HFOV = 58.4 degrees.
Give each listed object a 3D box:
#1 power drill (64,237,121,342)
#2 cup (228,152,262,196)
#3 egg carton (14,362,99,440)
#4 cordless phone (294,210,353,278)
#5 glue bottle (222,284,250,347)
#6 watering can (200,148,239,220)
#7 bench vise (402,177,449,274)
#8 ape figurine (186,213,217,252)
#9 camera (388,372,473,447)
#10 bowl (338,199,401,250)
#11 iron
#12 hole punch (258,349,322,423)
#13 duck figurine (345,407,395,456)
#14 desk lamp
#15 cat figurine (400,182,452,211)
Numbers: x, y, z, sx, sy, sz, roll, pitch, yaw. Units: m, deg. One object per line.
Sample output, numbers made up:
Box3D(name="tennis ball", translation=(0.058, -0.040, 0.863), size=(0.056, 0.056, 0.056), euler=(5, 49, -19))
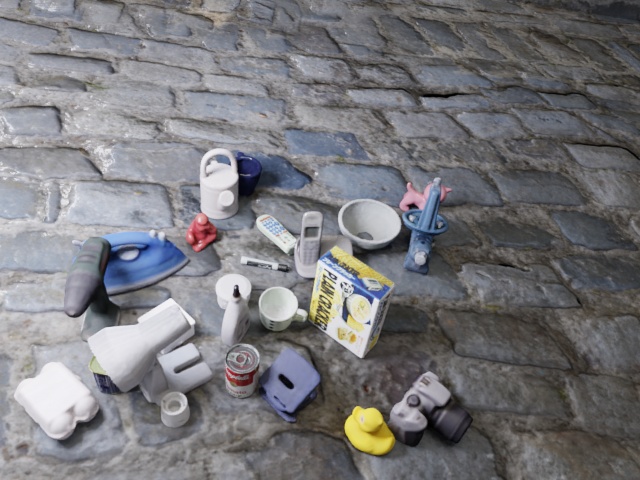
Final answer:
Box3D(name="power drill", translation=(-0.468, 0.116, 1.181), size=(0.076, 0.208, 0.229), euler=(0, 46, -9))
Box3D(name="cup", translation=(-0.212, -0.180, 1.590), size=(0.092, 0.095, 0.117), euler=(-9, 48, -17))
Box3D(name="egg carton", translation=(-0.499, 0.305, 1.091), size=(0.150, 0.069, 0.107), euler=(33, 50, 22))
Box3D(name="cordless phone", translation=(0.013, 0.005, 1.386), size=(0.148, 0.185, 0.094), euler=(-4, 47, -13))
Box3D(name="glue bottle", translation=(-0.178, 0.152, 1.220), size=(0.037, 0.173, 0.078), euler=(23, 47, 13))
Box3D(name="watering can", translation=(-0.257, -0.150, 1.484), size=(0.101, 0.194, 0.172), euler=(-28, 56, -31))
Box3D(name="bench vise", translation=(0.279, -0.034, 1.444), size=(0.121, 0.220, 0.207), euler=(0, 46, -9))
Box3D(name="ape figurine", translation=(-0.296, -0.028, 1.431), size=(0.078, 0.092, 0.076), euler=(-4, 47, -12))
Box3D(name="camera", translation=(0.229, 0.349, 1.148), size=(0.136, 0.101, 0.143), euler=(33, 50, 22))
Box3D(name="bowl", translation=(0.127, -0.029, 1.515), size=(0.167, 0.075, 0.167), euler=(5, 46, -5))
Box3D(name="iron", translation=(-0.434, 0.028, 1.319), size=(0.259, 0.141, 0.118), euler=(-13, 50, -21))
Box3D(name="hole punch", translation=(-0.061, 0.294, 1.160), size=(0.108, 0.091, 0.101), euler=(37, 52, 25))
Box3D(name="duck figurine", translation=(0.102, 0.366, 1.121), size=(0.104, 0.086, 0.078), euler=(30, 49, 19))
Box3D(name="desk lamp", translation=(-0.321, 0.222, 1.100), size=(0.204, 0.213, 0.117), euler=(-25, 54, -29))
Box3D(name="cat figurine", translation=(0.299, -0.127, 1.609), size=(0.127, 0.118, 0.067), euler=(18, 46, 8))
